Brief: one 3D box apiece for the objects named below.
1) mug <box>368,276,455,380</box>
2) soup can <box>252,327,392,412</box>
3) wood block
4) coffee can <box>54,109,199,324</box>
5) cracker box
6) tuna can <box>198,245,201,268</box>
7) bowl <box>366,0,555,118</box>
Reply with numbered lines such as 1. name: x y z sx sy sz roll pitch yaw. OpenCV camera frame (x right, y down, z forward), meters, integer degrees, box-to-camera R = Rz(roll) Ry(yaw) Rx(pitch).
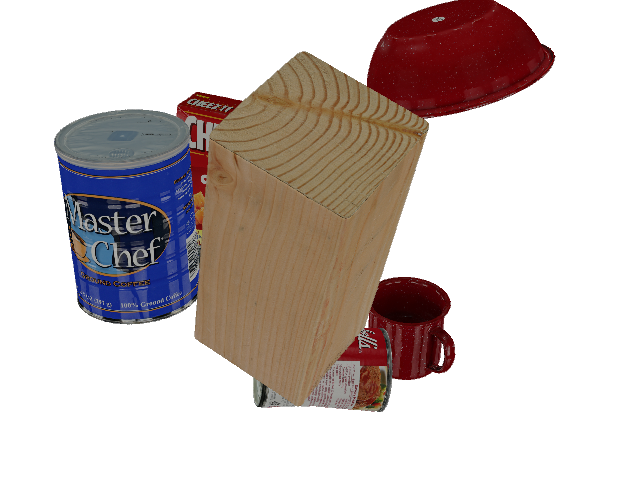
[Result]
1. mug: 0.102 0.103 1.167 0.093 0.081 0.117 -25 40 -36
2. soup can: 0.000 0.102 0.856 0.102 0.068 0.068 3 -1 -11
3. wood block: -0.013 0.000 0.654 0.091 0.090 0.206 32 -35 14
4. coffee can: -0.150 -0.020 0.844 0.103 0.140 0.103 -1 28 0
5. cracker box: -0.107 -0.070 1.395 0.164 0.214 0.072 13 27 14
6. tuna can: -0.094 0.034 1.046 0.086 0.034 0.086 9 17 -3
7. bowl: 0.103 -0.154 0.863 0.162 0.055 0.162 -15 24 7
